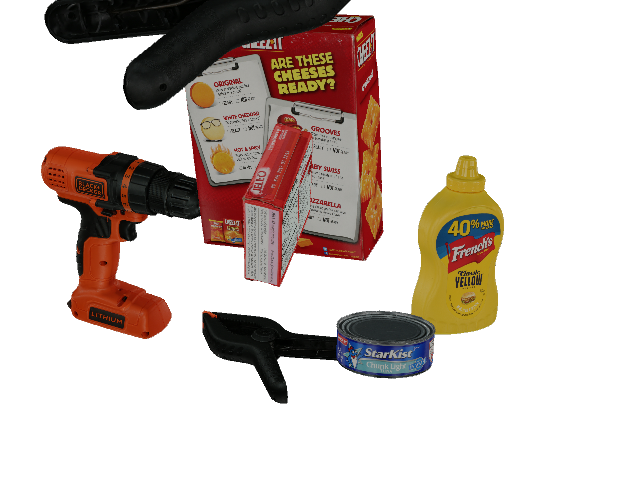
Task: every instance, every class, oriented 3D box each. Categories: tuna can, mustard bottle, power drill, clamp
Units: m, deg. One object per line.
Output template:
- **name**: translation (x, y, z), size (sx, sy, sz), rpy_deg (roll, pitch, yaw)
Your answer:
- **tuna can**: translation (0.056, 0.090, 0.929), size (0.086, 0.034, 0.086), rpy_deg (2, 14, -1)
- **mustard bottle**: translation (0.151, 0.003, 1.150), size (0.096, 0.192, 0.058), rpy_deg (-5, 20, -21)
- **power drill**: translation (-0.192, 0.003, 1.075), size (0.185, 0.188, 0.057), rpy_deg (15, 29, 22)
- **clamp**: translation (-0.048, -0.116, 0.550), size (0.171, 0.039, 0.120), rpy_deg (-21, 43, -14)
- **clamp**: translation (-0.065, 0.125, 1.219), size (0.210, 0.036, 0.164), rpy_deg (14, 21, 31)

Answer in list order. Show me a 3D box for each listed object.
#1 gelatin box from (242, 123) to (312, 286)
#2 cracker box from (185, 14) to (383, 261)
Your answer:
- **gelatin box**: translation (-0.030, -0.024, 0.737), size (0.030, 0.073, 0.089), rpy_deg (14, -38, 9)
- **cracker box**: translation (-0.031, -0.096, 0.969), size (0.164, 0.214, 0.072), rpy_deg (6, 28, 19)
